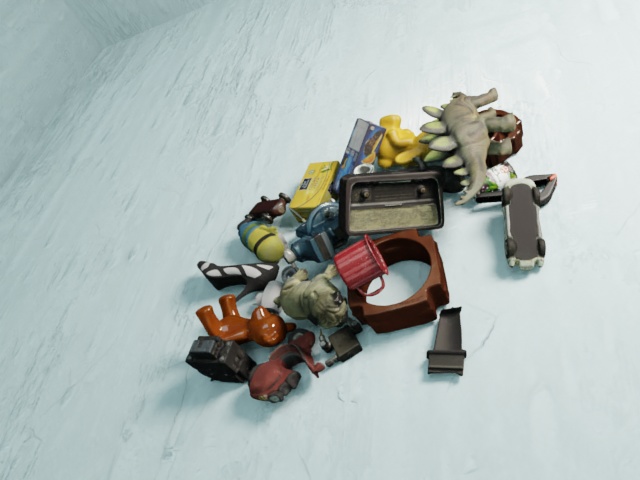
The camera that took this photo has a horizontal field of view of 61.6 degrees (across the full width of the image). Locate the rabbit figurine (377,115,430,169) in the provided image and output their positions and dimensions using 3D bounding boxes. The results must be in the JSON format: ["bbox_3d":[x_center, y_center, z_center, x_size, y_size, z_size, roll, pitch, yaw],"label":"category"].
[{"bbox_3d":[0.230,-0.240,1.366,0.173,0.121,0.162,3,58,33],"label":"rabbit figurine"}]

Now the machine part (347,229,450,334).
[{"bbox_3d":[0.162,0.086,1.130,0.202,0.087,0.201,-17,45,17],"label":"machine part"}]

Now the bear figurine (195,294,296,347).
[{"bbox_3d":[-0.163,0.184,1.205,0.196,0.131,0.120,-17,6,36],"label":"bear figurine"}]

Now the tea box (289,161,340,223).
[{"bbox_3d":[-0.004,-0.130,1.449,0.098,0.068,0.169,-1,52,31],"label":"tea box"}]

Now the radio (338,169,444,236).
[{"bbox_3d":[0.156,-0.085,1.187,0.230,0.131,0.073,-5,12,-13],"label":"radio"}]

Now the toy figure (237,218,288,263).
[{"bbox_3d":[-0.157,0.004,1.413,0.180,0.082,0.089,27,71,41],"label":"toy figure"}]

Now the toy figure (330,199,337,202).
[{"bbox_3d":[0.084,-0.079,1.346,0.155,0.064,0.058,-3,31,37],"label":"toy figure"}]

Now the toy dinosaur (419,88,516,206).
[{"bbox_3d":[0.322,-0.225,1.185,0.199,0.104,0.472,-8,37,8],"label":"toy dinosaur"}]

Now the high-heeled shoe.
[{"bbox_3d":[-0.217,0.072,1.391,0.145,0.086,0.249,-43,46,-15],"label":"high-heeled shoe"}]

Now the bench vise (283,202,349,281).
[{"bbox_3d":[-0.008,-0.012,1.303,0.223,0.128,0.241,-43,21,-11],"label":"bench vise"}]

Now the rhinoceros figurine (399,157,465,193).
[{"bbox_3d":[0.250,-0.138,1.285,0.190,0.073,0.112,-6,79,14],"label":"rhinoceros figurine"}]

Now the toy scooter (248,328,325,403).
[{"bbox_3d":[-0.060,0.268,1.104,0.184,0.075,0.135,-45,33,-17],"label":"toy scooter"}]

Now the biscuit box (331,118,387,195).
[{"bbox_3d":[0.099,-0.204,1.383,0.059,0.063,0.202,38,114,49],"label":"biscuit box"}]

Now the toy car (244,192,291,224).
[{"bbox_3d":[-0.144,-0.081,1.478,0.089,0.053,0.202,-55,21,-17],"label":"toy car"}]

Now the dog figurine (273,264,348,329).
[{"bbox_3d":[-0.026,0.134,1.115,0.172,0.121,0.190,-26,7,11],"label":"dog figurine"}]

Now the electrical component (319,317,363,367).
[{"bbox_3d":[0.044,0.208,1.121,0.102,0.045,0.078,-29,41,6],"label":"electrical component"}]

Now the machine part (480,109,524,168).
[{"bbox_3d":[0.403,-0.244,1.307,0.179,0.056,0.179,-18,43,17],"label":"machine part"}]

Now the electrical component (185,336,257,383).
[{"bbox_3d":[-0.223,0.260,1.175,0.115,0.134,0.058,-9,47,29],"label":"electrical component"}]

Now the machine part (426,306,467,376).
[{"bbox_3d":[0.243,0.190,1.019,0.084,0.039,0.139,-8,49,34],"label":"machine part"}]

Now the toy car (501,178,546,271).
[{"bbox_3d":[0.408,-0.033,1.082,0.074,0.056,0.202,0,67,11],"label":"toy car"}]
